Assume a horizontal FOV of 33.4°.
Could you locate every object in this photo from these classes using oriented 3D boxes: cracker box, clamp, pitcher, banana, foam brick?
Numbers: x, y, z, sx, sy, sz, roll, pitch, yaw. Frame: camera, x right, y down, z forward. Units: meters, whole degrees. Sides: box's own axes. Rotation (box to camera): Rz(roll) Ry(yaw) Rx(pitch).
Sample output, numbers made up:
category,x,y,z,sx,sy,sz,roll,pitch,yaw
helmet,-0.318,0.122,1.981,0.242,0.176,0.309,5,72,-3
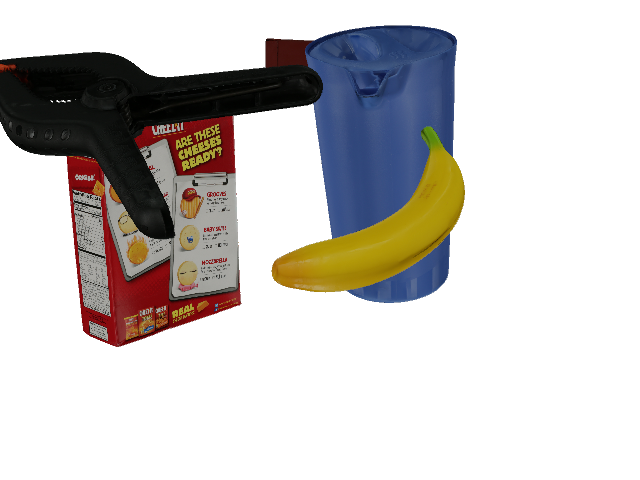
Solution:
category,x,y,z,sx,sy,sz,roll,pitch,yaw
cracker box,-0.163,-0.021,1.061,0.072,0.214,0.163,13,21,42
clamp,-0.114,-0.080,0.643,0.210,0.036,0.164,22,45,31
pitcher,0.064,-0.075,0.994,0.149,0.243,0.145,-20,30,-29
banana,0.049,-0.010,0.750,0.070,0.037,0.197,32,48,20
foam brick,-0.017,-0.192,1.160,0.078,0.051,0.053,0,12,-16
